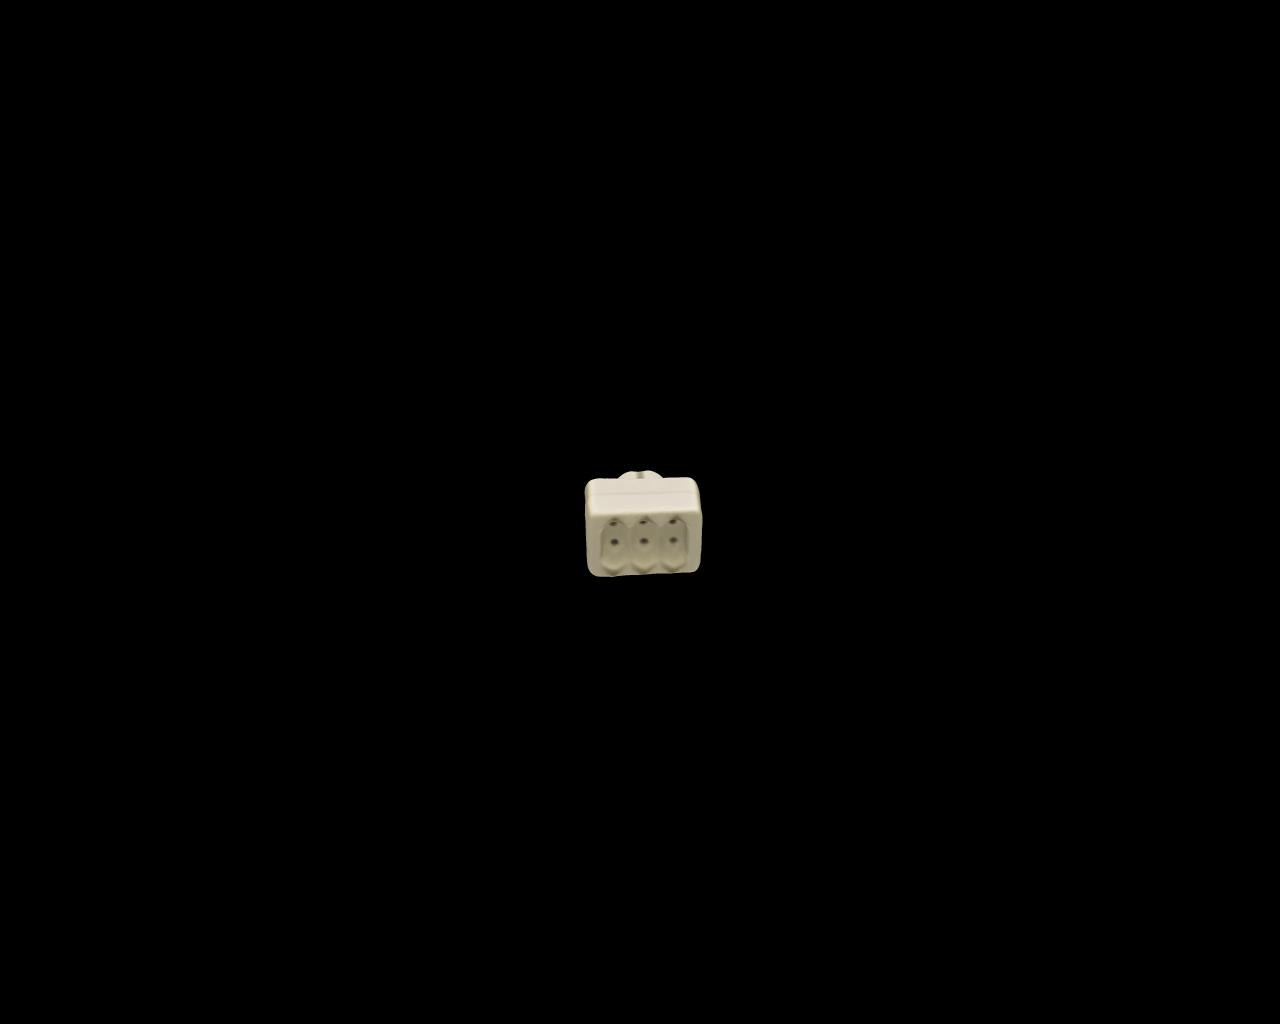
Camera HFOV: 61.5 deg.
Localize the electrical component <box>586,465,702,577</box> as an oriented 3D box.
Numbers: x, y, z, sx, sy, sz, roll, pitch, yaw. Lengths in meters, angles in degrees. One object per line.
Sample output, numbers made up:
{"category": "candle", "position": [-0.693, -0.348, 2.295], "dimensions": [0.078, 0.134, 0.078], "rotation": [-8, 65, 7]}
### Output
{"category": "electrical component", "position": [0.001, -0.003, 0.650], "dimensions": [0.066, 0.047, 0.077], "rotation": [-2, 36, -2]}
